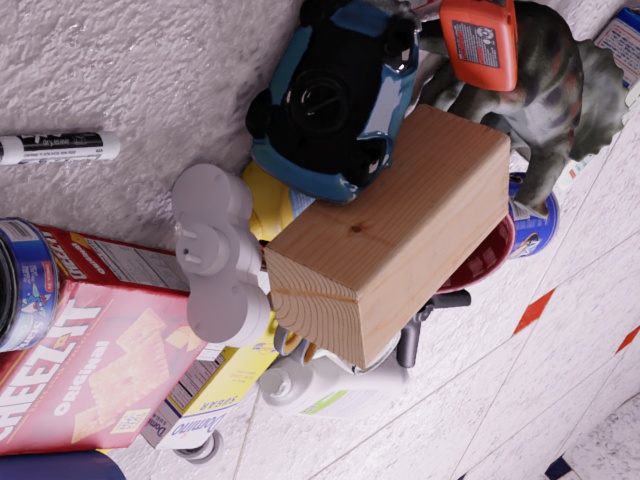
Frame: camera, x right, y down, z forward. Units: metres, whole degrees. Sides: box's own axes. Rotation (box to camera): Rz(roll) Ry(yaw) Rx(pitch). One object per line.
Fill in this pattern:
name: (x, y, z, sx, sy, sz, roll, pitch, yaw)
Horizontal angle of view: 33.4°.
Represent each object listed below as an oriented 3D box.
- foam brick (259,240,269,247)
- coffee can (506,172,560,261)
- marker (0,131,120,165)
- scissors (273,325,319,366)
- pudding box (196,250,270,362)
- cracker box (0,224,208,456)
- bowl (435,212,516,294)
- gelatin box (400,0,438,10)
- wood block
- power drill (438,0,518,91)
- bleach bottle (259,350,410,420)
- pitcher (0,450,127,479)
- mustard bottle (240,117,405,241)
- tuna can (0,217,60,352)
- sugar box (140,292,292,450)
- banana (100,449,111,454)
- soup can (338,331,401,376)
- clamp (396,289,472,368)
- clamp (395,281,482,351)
foam brick: (-0.006, 0.001, 0.956, 0.051, 0.078, 0.053, -26, 148, -41)
coffee can: (0.197, -0.024, 1.214, 0.140, 0.103, 0.103, -8, 135, -53)
marker: (-0.176, -0.057, 0.667, 0.120, 0.020, 0.020, -11, 137, -53)
scissors: (0.002, 0.030, 1.018, 0.096, 0.016, 0.202, -10, 120, -61)
pudding box: (-0.095, 0.055, 0.943, 0.113, 0.039, 0.090, -50, 156, 11)
cracker box: (-0.181, 0.082, 0.804, 0.164, 0.072, 0.213, -52, 154, 11)
bowl: (0.119, -0.015, 1.106, 0.162, 0.055, 0.162, -1, 137, -1)
gelatin box: (0.077, -0.216, 0.821, 0.089, 0.030, 0.073, -30, 151, -40)
wood block: (0.059, -0.009, 0.849, 0.205, 0.091, 0.090, -43, 143, -32)
power drill: (0.158, -0.216, 0.851, 0.187, 0.057, 0.184, -66, 155, -19)
bleach bottle: (0.011, 0.164, 1.239, 0.103, 0.068, 0.250, -40, 156, 16)
pitcher: (-0.264, 0.221, 0.789, 0.242, 0.149, 0.145, 9, 94, -54)
mustard bottle: (-0.012, -0.050, 0.891, 0.191, 0.058, 0.096, -35, 145, -25)
tuna can: (-0.204, 0.028, 0.670, 0.033, 0.086, 0.086, -4, 132, -54)
sugar box: (-0.096, 0.127, 1.037, 0.176, 0.048, 0.093, -53, 156, 8)
banana: (-0.256, 0.211, 0.926, 0.197, 0.037, 0.070, -32, 172, -26)
soup can: (0.025, 0.082, 1.099, 0.068, 0.102, 0.068, -36, 153, -22)
clamp: (0.107, 0.084, 1.227, 0.120, 0.039, 0.171, -56, 142, -2)
clamp: (0.110, 0.080, 1.309, 0.165, 0.036, 0.209, -49, 152, 12)
